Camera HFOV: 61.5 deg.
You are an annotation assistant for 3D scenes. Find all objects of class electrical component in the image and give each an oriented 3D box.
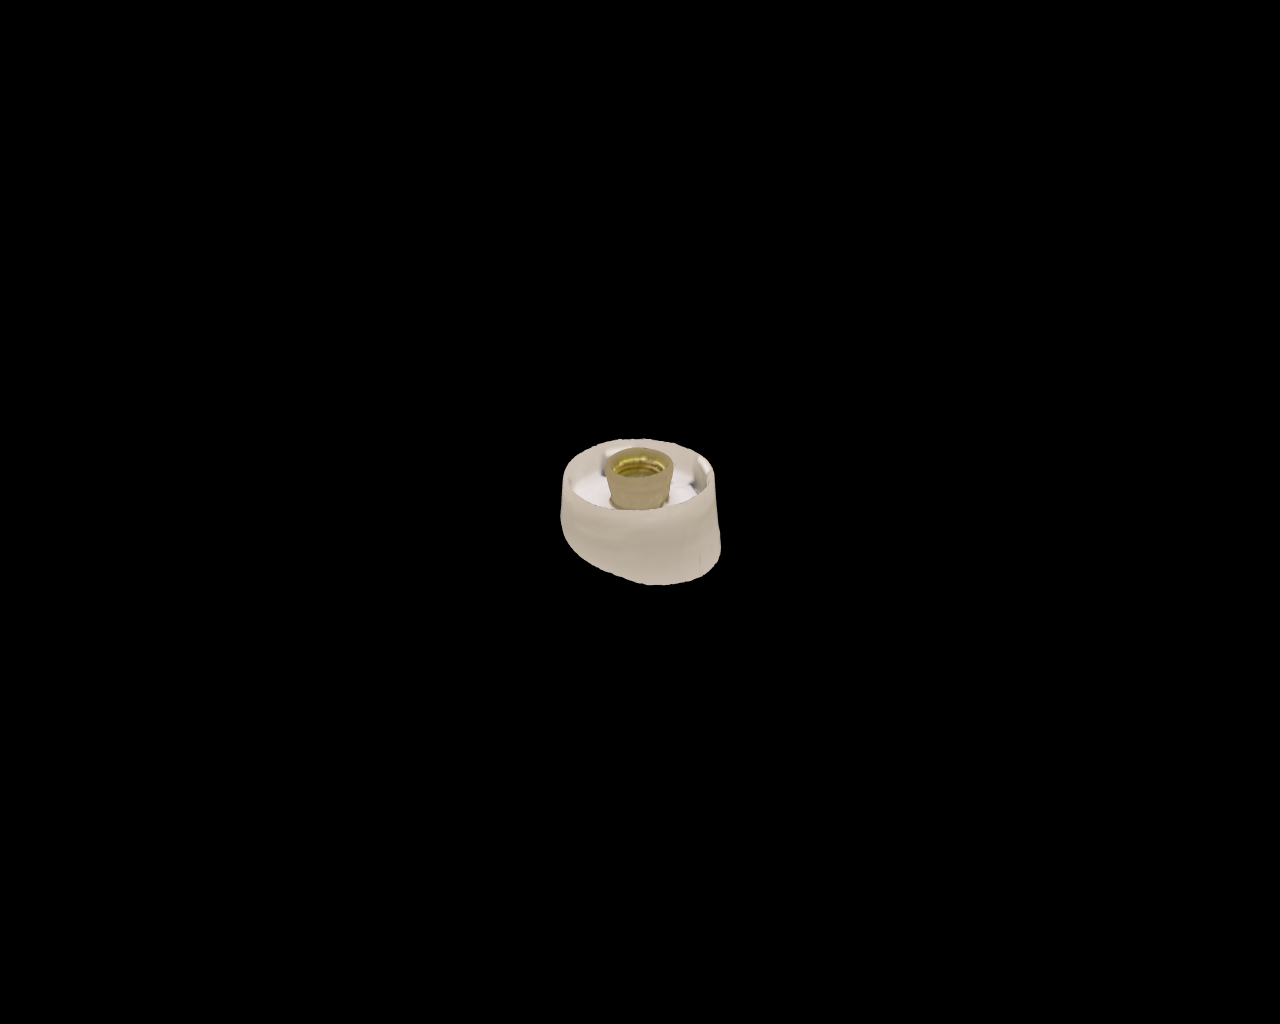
[{"bbox_3d":[0.001,-0.003,0.650,0.099,0.064,0.099,0,31,0],"label":"electrical component"}]
